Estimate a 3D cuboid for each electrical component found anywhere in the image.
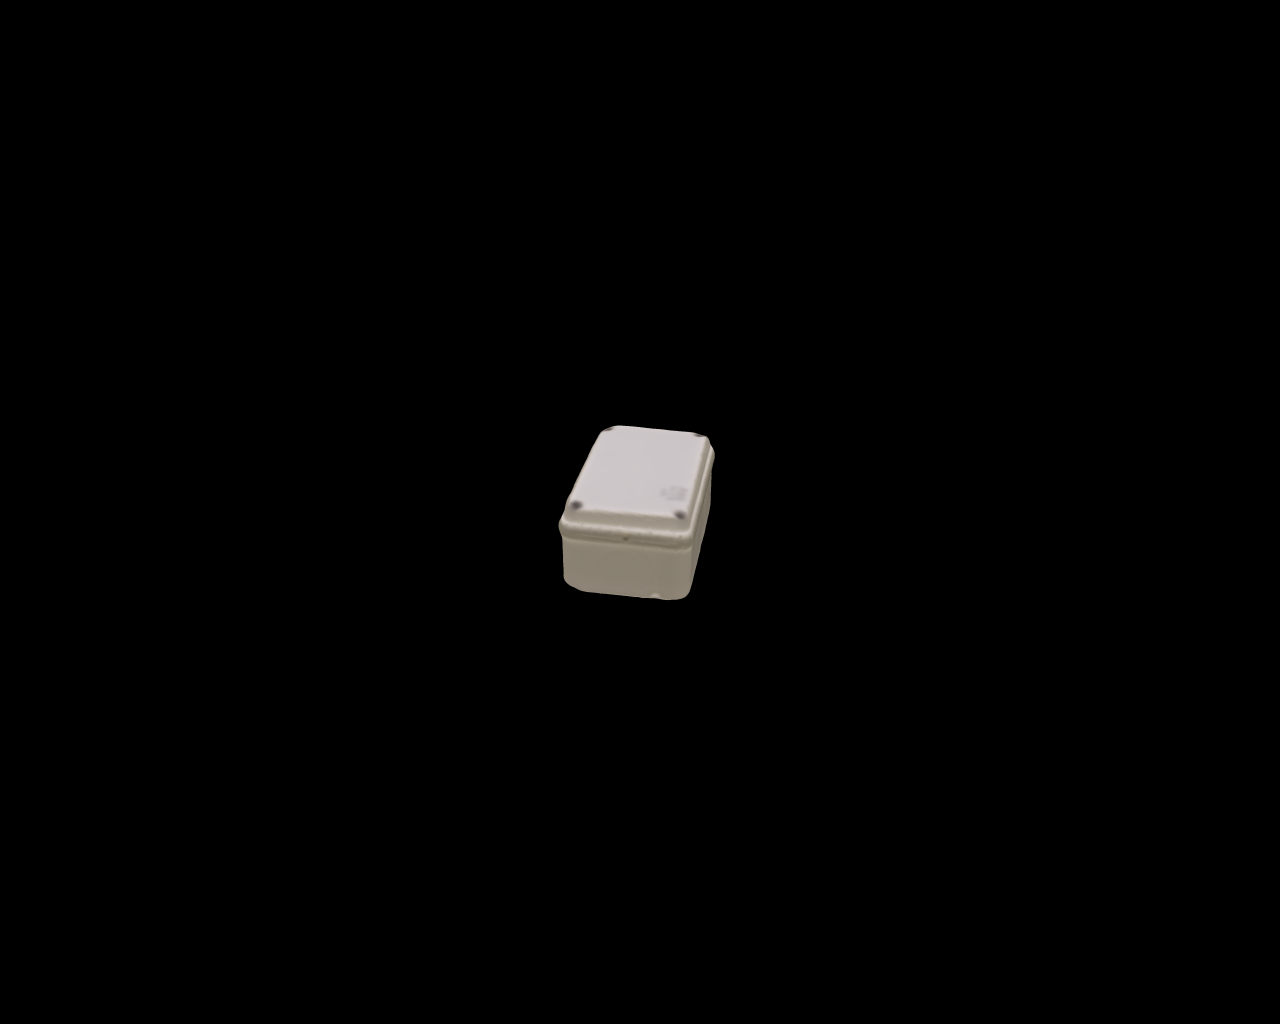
[{"bbox_3d":[0.001,-0.003,0.650,0.078,0.057,0.113,6,33,9],"label":"electrical component"}]
